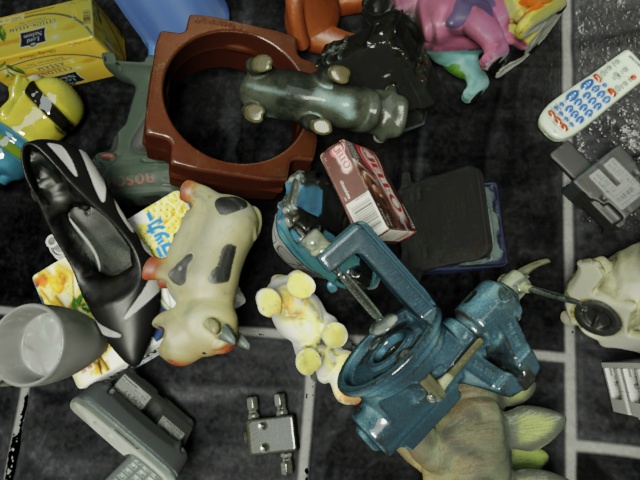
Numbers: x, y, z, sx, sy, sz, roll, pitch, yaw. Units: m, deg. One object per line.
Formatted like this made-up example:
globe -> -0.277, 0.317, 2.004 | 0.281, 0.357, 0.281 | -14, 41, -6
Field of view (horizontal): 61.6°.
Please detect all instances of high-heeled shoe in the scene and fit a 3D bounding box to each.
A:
high-heeled shoe -> -0.247, 0.011, 0.577 | 0.086, 0.145, 0.249 | -23, 72, 4

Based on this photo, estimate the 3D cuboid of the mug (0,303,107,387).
mug -> -0.289, 0.121, 0.579 | 0.109, 0.107, 0.081 | -43, 75, 2

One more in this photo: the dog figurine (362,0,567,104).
dog figurine -> 0.161, -0.295, 0.662 | 0.191, 0.108, 0.219 | -40, 81, -8

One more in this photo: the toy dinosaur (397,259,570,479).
toy dinosaur -> 0.152, 0.230, 0.567 | 0.199, 0.105, 0.471 | 12, 77, 4

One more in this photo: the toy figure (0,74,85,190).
toy figure -> -0.403, -0.144, 0.740 | 0.089, 0.082, 0.180 | 33, 76, -5

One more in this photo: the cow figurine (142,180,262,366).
cow figurine -> -0.121, 0.042, 0.587 | 0.127, 0.085, 0.195 | 16, 74, 14

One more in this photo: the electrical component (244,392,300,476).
electrical component -> -0.058, 0.229, 0.633 | 0.063, 0.021, 0.094 | -10, 77, 6

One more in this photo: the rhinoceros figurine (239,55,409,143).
rhinoceros figurine -> 0.003, -0.149, 0.594 | 0.190, 0.112, 0.073 | 9, 96, -1

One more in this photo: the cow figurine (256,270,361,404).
cow figurine -> -0.007, 0.113, 0.625 | 0.068, 0.098, 0.167 | -34, 94, -7

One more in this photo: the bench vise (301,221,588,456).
bench vise -> 0.085, 0.068, 0.498 | 0.223, 0.129, 0.240 | -42, 97, 1

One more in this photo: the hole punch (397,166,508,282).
hole punch -> 0.156, -0.017, 0.634 | 0.116, 0.092, 0.142 | -12, 76, 37

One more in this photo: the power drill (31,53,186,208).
power drill -> -0.267, -0.142, 0.719 | 0.232, 0.086, 0.207 | 4, 74, 8

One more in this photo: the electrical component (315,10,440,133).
electrical component -> 0.077, -0.190, 0.650 | 0.115, 0.134, 0.058 | -14, 40, 37

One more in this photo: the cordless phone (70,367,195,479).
cordless phone -> -0.251, 0.255, 0.623 | 0.146, 0.089, 0.184 | 42, 102, -5

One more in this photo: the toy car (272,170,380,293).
toy car -> -0.001, -0.002, 0.626 | 0.103, 0.161, 0.109 | -23, 47, 38

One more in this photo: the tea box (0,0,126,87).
tea box -> -0.372, -0.266, 0.753 | 0.170, 0.098, 0.068 | -12, 75, 7

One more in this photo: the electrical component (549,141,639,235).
electrical component -> 0.329, -0.073, 0.632 | 0.075, 0.047, 0.119 | -34, 77, -1

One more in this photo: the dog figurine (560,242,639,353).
dog figurine -> 0.368, 0.023, 0.594 | 0.190, 0.172, 0.121 | -39, 106, -37

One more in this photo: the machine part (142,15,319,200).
machine part -> -0.107, -0.158, 0.661 | 0.201, 0.087, 0.201 | 6, 74, -14

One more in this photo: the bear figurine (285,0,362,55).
bear figurine -> -0.002, -0.318, 0.659 | 0.132, 0.195, 0.120 | 7, 75, 8
